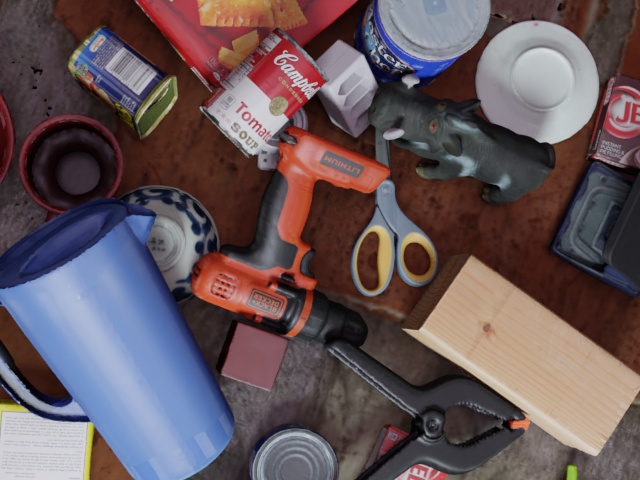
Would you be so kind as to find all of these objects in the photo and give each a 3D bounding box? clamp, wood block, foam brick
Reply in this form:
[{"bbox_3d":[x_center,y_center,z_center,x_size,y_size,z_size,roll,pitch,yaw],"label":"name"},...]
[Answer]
[{"bbox_3d":[0.096,0.166,1.014,0.209,0.036,0.164,-5,86,-15],"label":"clamp"},{"bbox_3d":[0.194,0.109,1.033,0.206,0.090,0.091,36,83,-4],"label":"wood block"},{"bbox_3d":[-0.065,0.108,1.006,0.051,0.078,0.053,21,83,-7],"label":"foam brick"}]

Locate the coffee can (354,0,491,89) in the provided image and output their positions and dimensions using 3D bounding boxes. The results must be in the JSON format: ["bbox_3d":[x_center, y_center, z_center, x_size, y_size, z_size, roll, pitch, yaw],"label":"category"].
[{"bbox_3d":[0.093,-0.206,1.016,0.102,0.140,0.103,1,86,-8],"label":"coffee can"}]

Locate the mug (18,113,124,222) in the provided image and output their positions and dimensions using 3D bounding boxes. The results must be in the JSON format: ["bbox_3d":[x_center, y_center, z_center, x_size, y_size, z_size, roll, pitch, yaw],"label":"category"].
[{"bbox_3d":[-0.231,-0.054,0.993,0.093,0.081,0.117,17,84,-6],"label":"mug"}]

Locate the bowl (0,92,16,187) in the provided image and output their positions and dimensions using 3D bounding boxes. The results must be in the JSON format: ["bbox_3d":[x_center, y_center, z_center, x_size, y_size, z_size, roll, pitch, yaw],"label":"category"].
[{"bbox_3d":[-0.362,-0.090,0.992,0.162,0.055,0.162,0,86,-7],"label":"bowl"}]

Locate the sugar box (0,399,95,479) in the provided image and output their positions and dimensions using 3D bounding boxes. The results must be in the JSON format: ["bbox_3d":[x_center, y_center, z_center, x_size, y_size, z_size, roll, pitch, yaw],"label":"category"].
[{"bbox_3d":[-0.261,0.239,0.988,0.093,0.048,0.176,5,88,-10],"label":"sugar box"}]

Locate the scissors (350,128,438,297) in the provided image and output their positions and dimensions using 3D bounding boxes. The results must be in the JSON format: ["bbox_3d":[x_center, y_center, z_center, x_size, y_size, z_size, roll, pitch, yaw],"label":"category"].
[{"bbox_3d":[0.083,-0.039,1.066,0.096,0.016,0.202,13,85,-6],"label":"scissors"}]

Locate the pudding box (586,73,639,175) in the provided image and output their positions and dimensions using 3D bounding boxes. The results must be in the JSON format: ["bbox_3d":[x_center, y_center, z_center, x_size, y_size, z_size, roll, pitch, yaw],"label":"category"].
[{"bbox_3d":[0.339,-0.110,1.092,0.113,0.039,0.090,17,84,-6],"label":"pudding box"}]

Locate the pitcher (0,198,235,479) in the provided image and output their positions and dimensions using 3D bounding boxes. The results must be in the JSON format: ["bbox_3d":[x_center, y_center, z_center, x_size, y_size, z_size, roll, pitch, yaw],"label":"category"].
[{"bbox_3d":[-0.182,0.099,0.933,0.144,0.149,0.243,-50,123,-44],"label":"pitcher"}]

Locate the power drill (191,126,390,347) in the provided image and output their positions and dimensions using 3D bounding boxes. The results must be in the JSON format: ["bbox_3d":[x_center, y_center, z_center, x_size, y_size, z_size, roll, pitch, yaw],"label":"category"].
[{"bbox_3d":[-0.007,0.001,1.002,0.184,0.057,0.188,22,95,-23],"label":"power drill"}]

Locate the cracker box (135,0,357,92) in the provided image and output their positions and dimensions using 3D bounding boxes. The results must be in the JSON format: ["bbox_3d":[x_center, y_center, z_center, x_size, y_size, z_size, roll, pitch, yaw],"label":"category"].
[{"bbox_3d":[-0.059,-0.254,1.012,0.213,0.072,0.164,-40,103,-2],"label":"cracker box"}]

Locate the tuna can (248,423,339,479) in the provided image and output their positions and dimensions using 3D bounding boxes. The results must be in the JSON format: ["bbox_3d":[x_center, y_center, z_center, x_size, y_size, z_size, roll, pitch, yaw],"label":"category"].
[{"bbox_3d":[-0.025,0.221,1.025,0.086,0.034,0.086,0,86,-7],"label":"tuna can"}]

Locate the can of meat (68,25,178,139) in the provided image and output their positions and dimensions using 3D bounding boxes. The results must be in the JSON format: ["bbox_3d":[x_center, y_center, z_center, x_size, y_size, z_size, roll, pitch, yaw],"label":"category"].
[{"bbox_3d":[-0.183,-0.148,0.997,0.084,0.102,0.057,38,82,-1],"label":"can of meat"}]

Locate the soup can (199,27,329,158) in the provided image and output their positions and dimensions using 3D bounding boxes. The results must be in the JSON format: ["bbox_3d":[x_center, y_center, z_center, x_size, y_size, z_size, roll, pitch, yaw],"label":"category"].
[{"bbox_3d":[-0.051,-0.133,0.967,0.102,0.068,0.068,-45,92,1],"label":"soup can"}]

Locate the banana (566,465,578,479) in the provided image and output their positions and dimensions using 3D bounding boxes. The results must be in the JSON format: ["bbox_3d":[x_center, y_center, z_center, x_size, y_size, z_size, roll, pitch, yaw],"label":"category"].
[{"bbox_3d":[0.179,0.293,1.048,0.197,0.037,0.070,-23,71,-10],"label":"banana"}]

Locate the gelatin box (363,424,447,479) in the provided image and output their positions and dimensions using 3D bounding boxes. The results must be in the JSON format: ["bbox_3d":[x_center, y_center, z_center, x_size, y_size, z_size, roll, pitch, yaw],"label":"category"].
[{"bbox_3d":[0.080,0.235,1.039,0.073,0.030,0.089,27,83,-5],"label":"gelatin box"}]
